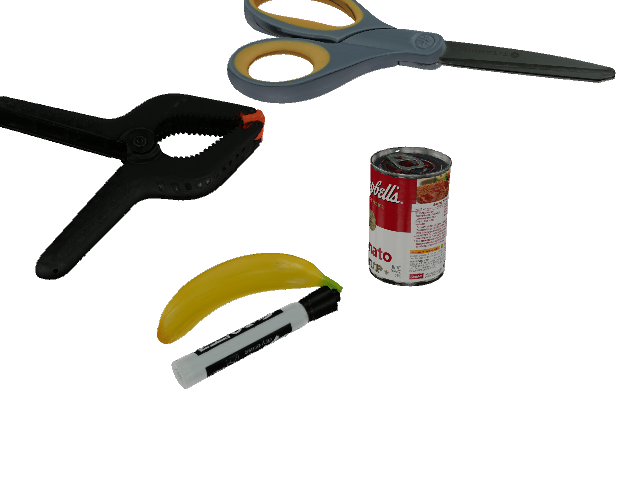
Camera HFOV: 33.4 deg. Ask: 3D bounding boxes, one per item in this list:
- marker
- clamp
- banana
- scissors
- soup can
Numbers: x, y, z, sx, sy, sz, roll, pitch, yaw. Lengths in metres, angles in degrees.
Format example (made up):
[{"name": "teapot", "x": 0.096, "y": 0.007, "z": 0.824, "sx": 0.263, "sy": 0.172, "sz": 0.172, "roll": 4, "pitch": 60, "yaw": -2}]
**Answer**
[{"name": "marker", "x": -0.039, "y": 0.060, "z": 0.686, "sx": 0.121, "sy": 0.020, "sz": 0.020, "roll": -26, "pitch": 11, "yaw": -23}, {"name": "clamp", "x": -0.138, "y": -0.055, "z": 0.806, "sx": 0.209, "sy": 0.164, "sz": 0.036, "roll": -10, "pitch": -30, "yaw": -15}, {"name": "banana", "x": -0.082, "y": 0.051, "z": 1.024, "sx": 0.198, "sy": 0.069, "sz": 0.037, "roll": -16, "pitch": 21, "yaw": 19}, {"name": "scissors", "x": 0.039, "y": -0.088, "z": 0.550, "sx": 0.202, "sy": 0.096, "sz": 0.016, "roll": 23, "pitch": -33, "yaw": 22}, {"name": "soup can", "x": 0.075, "y": -0.021, "z": 0.905, "sx": 0.068, "sy": 0.102, "sz": 0.068, "roll": 0, "pitch": 25, "yaw": 0}]
